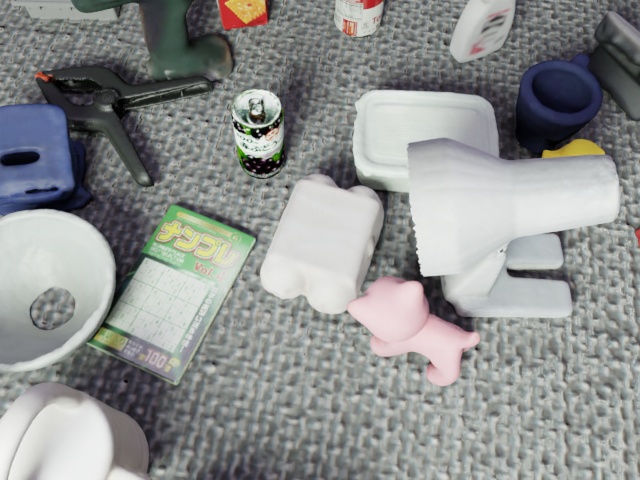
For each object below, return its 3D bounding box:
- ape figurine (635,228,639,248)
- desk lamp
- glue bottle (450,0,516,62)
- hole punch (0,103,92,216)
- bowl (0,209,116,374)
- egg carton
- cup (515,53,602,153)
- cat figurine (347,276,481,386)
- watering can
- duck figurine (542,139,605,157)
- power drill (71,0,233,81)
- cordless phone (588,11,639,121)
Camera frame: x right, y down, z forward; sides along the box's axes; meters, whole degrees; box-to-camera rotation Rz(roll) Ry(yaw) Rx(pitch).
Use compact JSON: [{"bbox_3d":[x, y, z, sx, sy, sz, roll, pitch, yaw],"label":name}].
[{"bbox_3d":[0.388,0.000,0.610,0.076,0.092,0.078,35,68,14],"label":"ape figurine"},{"bbox_3d":[0.168,-0.010,0.541,0.203,0.213,0.118,1,64,-1],"label":"desk lamp"},{"bbox_3d":[0.213,-0.298,0.704,0.078,0.173,0.037,-27,68,-14],"label":"glue bottle"},{"bbox_3d":[-0.319,-0.087,0.631,0.108,0.091,0.101,-8,65,-5],"label":"hole punch"},{"bbox_3d":[-0.279,0.057,0.572,0.167,0.075,0.167,1,64,-1],"label":"bowl"},{"bbox_3d":[0.006,0.002,0.610,0.107,0.069,0.150,16,65,6],"label":"egg carton"},{"bbox_3d":[0.276,-0.159,0.682,0.091,0.095,0.118,31,67,13],"label":"cup"},{"bbox_3d":[0.091,0.078,0.549,0.127,0.118,0.067,22,66,9],"label":"cat figurine"},{"bbox_3d":[-0.216,0.170,0.453,0.173,0.194,0.101,-2,64,-2],"label":"watering can"},{"bbox_3d":[0.290,-0.079,0.649,0.104,0.086,0.077,6,64,1],"label":"duck figurine"},{"bbox_3d":[-0.160,-0.279,0.663,0.230,0.208,0.075,-16,65,-9],"label":"power drill"},{"bbox_3d":[0.413,-0.248,0.679,0.094,0.185,0.147,-32,69,-16],"label":"cordless phone"}]
